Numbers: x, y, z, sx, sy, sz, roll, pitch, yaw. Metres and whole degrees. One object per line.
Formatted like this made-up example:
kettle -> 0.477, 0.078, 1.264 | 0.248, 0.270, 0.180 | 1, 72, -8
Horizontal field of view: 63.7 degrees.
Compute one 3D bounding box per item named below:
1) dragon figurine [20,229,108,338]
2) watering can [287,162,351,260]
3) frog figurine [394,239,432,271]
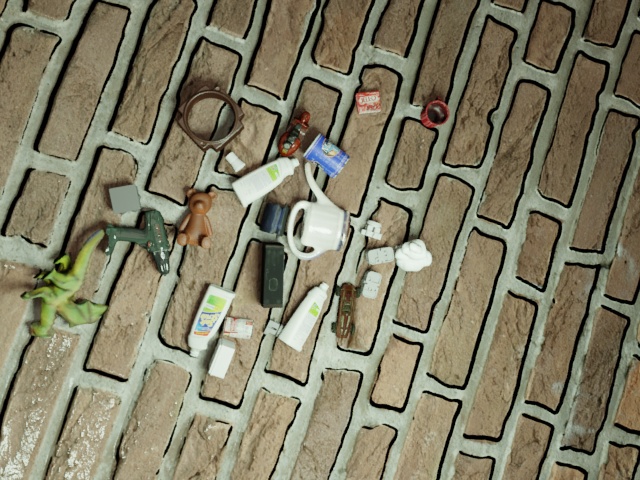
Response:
dragon figurine -> -0.824, 0.175, 1.737 | 0.412, 0.123, 0.239 | -39, 112, -6
watering can -> 0.006, -0.093, 1.849 | 0.224, 0.104, 0.348 | 12, 87, -9
frog figurine -> 0.344, 0.058, 1.869 | 0.137, 0.159, 0.123 | 19, 89, -8
